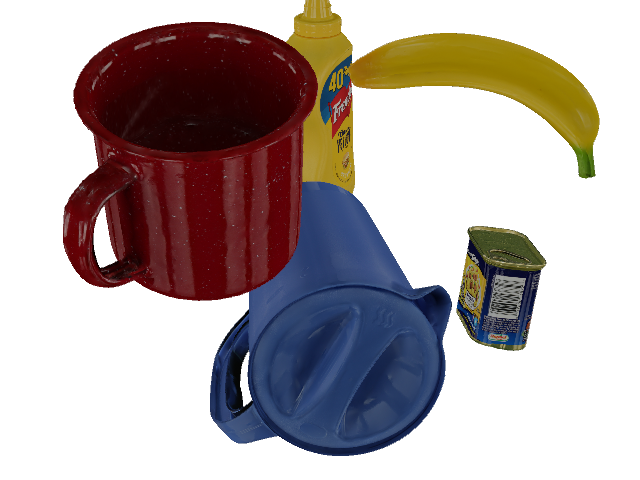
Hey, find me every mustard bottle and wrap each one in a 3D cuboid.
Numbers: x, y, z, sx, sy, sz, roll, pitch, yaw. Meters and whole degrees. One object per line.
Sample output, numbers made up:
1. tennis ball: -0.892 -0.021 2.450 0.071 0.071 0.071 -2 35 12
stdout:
1. mustard bottle: -0.002 -0.124 0.947 0.058 0.192 0.096 10 29 21

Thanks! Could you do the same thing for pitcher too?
1. pitcher: -0.004 0.049 0.814 0.149 0.145 0.243 6 22 -10

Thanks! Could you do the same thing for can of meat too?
1. can of meat: 0.162 0.043 0.976 0.057 0.084 0.102 6 18 -6

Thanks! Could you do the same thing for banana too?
1. banana: 0.121 -0.109 0.754 0.197 0.069 0.037 21 -2 -8

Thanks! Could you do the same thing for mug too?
1. mug: -0.055 -0.023 0.427 0.093 0.081 0.117 26 48 24
